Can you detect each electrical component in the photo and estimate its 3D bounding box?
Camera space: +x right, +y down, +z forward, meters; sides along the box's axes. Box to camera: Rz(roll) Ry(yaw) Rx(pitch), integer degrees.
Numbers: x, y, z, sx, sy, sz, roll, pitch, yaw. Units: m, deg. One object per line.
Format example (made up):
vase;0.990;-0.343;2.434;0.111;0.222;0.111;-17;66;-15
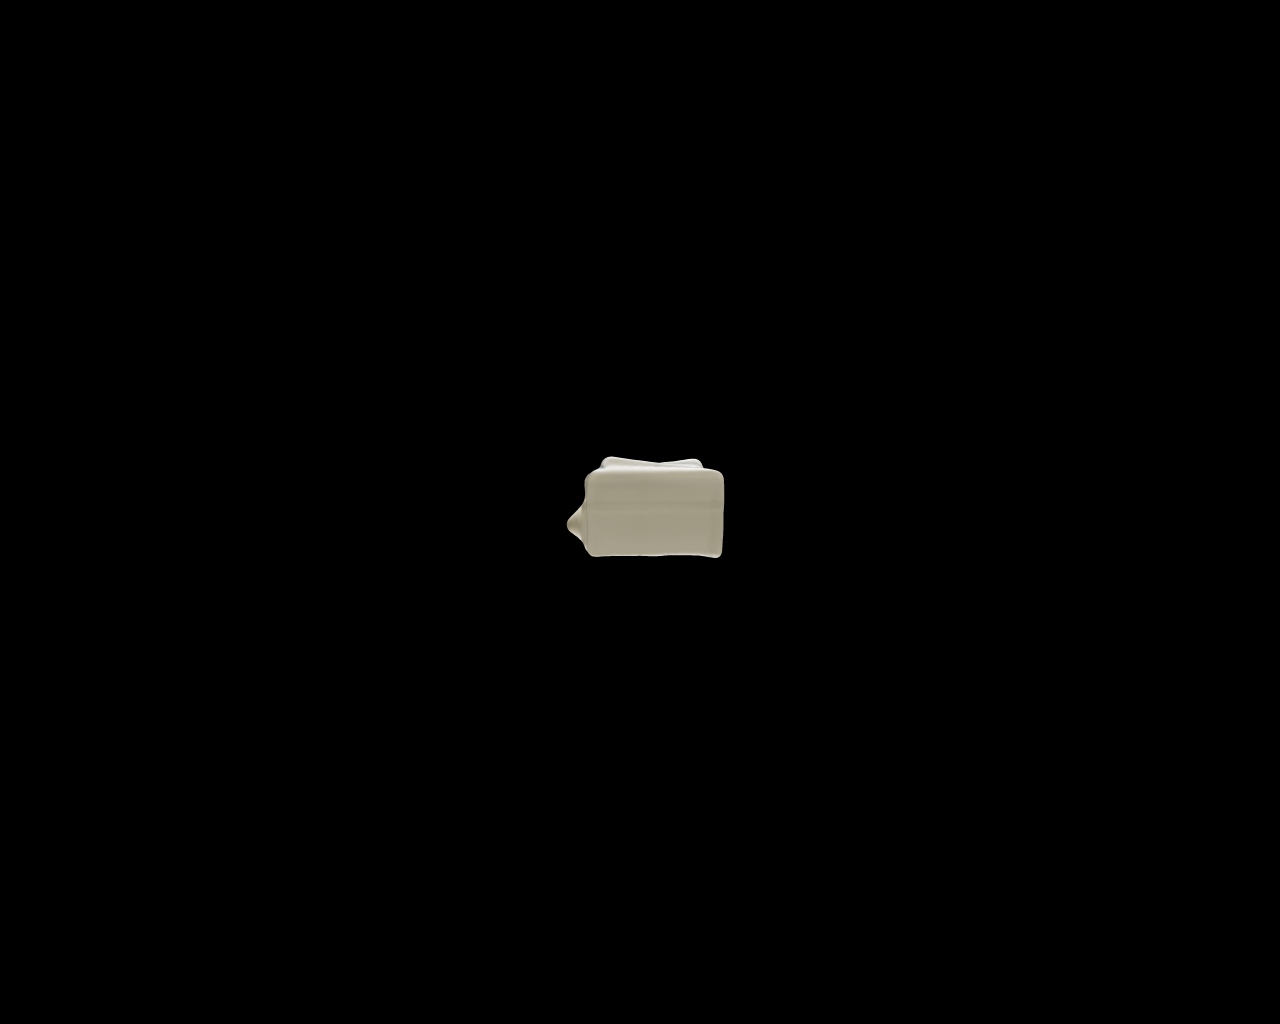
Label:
electrical component;0.001;-0.003;0.650;0.096;0.061;0.061;0;0;-4
